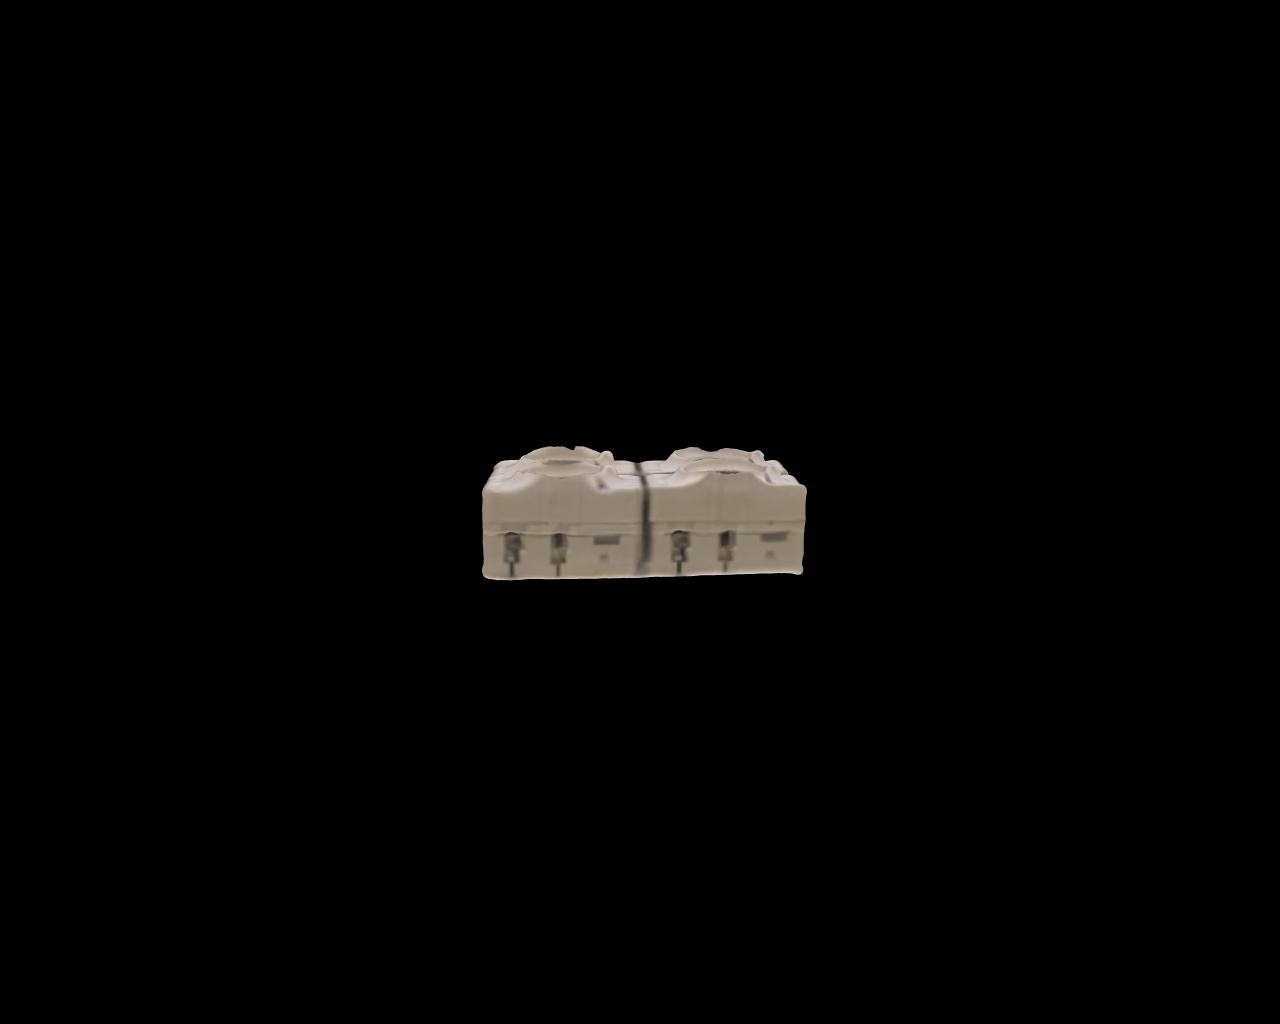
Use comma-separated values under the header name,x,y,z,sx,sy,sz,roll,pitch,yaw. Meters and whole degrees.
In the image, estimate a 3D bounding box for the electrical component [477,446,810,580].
name,x,y,z,sx,sy,sz,roll,pitch,yaw
electrical component,0.001,-0.003,0.650,0.186,0.060,0.105,0,12,-2
